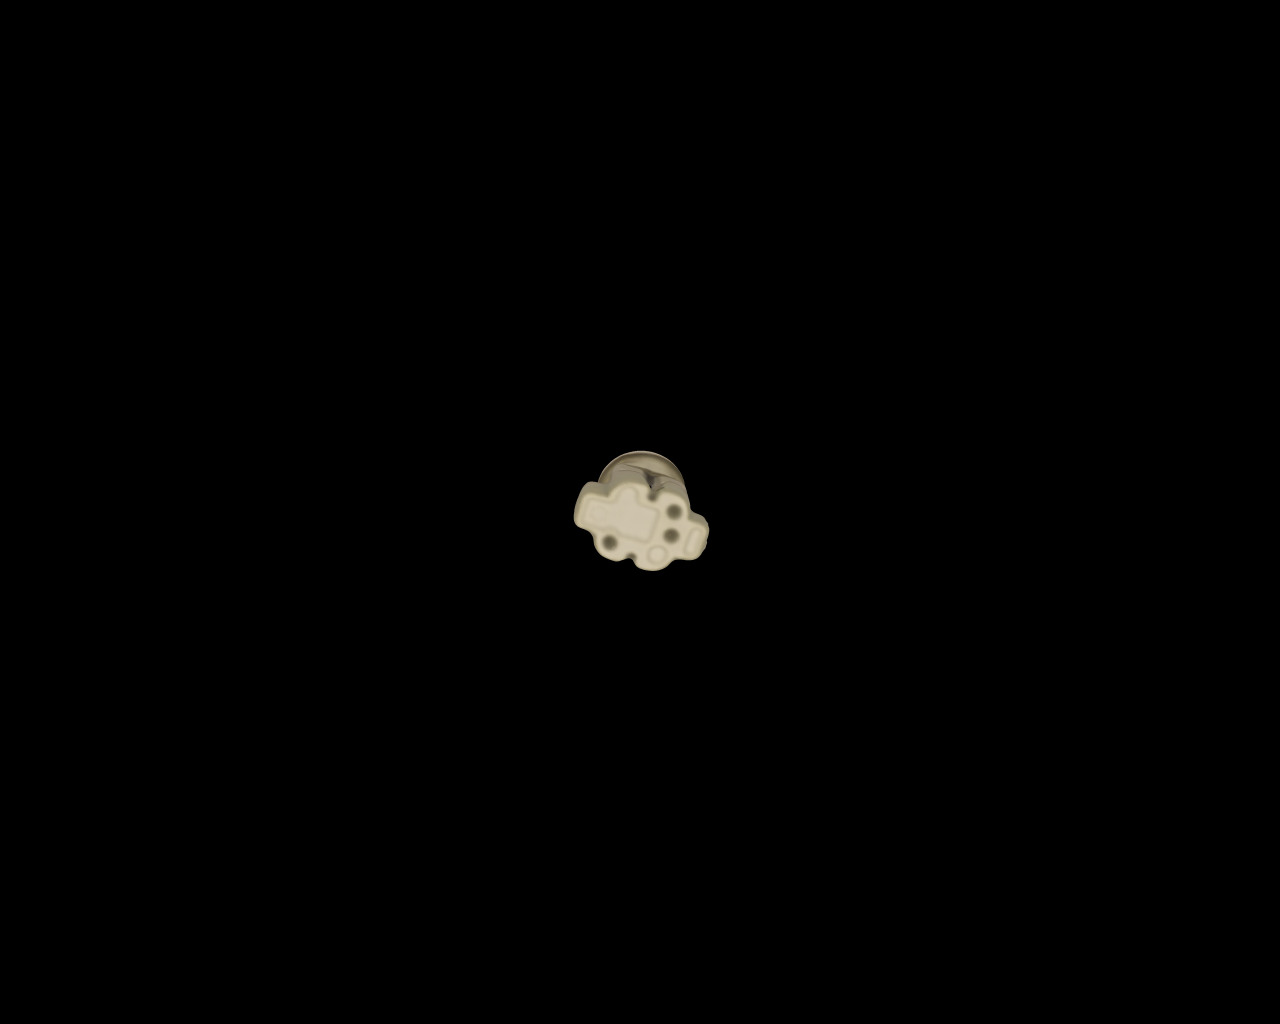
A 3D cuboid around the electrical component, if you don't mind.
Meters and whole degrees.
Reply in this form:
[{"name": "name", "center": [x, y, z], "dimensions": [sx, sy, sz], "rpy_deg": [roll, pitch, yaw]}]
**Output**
[{"name": "electrical component", "center": [0.001, -0.003, 0.650], "dimensions": [0.078, 0.058, 0.057], "rpy_deg": [17, 22, -7]}]
